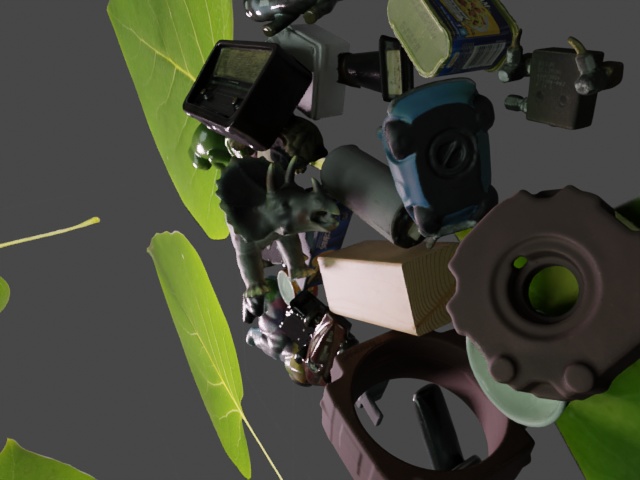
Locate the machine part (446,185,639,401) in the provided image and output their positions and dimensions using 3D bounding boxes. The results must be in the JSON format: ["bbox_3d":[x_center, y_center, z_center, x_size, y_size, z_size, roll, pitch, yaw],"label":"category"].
[{"bbox_3d":[0.193,0.042,0.450,0.179,0.056,0.179,-13,69,37],"label":"machine part"}]

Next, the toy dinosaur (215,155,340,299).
[{"bbox_3d":[-0.090,-0.034,0.810,0.405,0.131,0.192,-157,54,-73],"label":"toy dinosaur"}]

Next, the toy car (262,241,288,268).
[{"bbox_3d":[-0.080,0.015,1.067,0.202,0.056,0.073,-4,107,65],"label":"toy car"}]

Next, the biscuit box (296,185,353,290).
[{"bbox_3d":[-0.002,-0.003,0.895,0.063,0.059,0.202,59,151,32],"label":"biscuit box"}]

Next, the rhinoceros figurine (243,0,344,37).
[{"bbox_3d":[-0.044,-0.341,0.741,0.191,0.112,0.073,12,143,47],"label":"rhinoceros figurine"}]

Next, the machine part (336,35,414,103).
[{"bbox_3d":[0.071,-0.210,0.666,0.139,0.039,0.084,24,134,55],"label":"machine part"}]

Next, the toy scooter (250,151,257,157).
[{"bbox_3d":[-0.110,-0.202,0.986,0.135,0.075,0.183,-22,89,65],"label":"toy scooter"}]

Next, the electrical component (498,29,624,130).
[{"bbox_3d":[0.195,-0.133,0.450,0.102,0.045,0.078,42,138,48],"label":"electrical component"}]

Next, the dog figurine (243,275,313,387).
[{"bbox_3d":[-0.059,0.184,1.066,0.219,0.108,0.191,23,122,53],"label":"dog figurine"}]

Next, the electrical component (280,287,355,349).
[{"bbox_3d":[-0.003,0.161,0.947,0.134,0.058,0.114,40,148,13],"label":"electrical component"}]

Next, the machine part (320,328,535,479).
[{"bbox_3d":[0.117,0.202,0.612,0.201,0.201,0.087,48,148,42],"label":"machine part"}]

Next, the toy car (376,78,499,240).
[{"bbox_3d":[0.124,-0.089,0.572,0.103,0.109,0.161,-110,1,-70],"label":"toy car"}]

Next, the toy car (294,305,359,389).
[{"bbox_3d":[0.005,0.180,0.852,0.089,0.053,0.202,45,150,21],"label":"toy car"}]

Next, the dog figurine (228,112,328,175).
[{"bbox_3d":[-0.062,-0.178,0.824,0.172,0.121,0.190,58,161,-1],"label":"dog figurine"}]

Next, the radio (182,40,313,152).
[{"bbox_3d":[-0.116,-0.215,0.787,0.131,0.073,0.230,-59,35,1],"label":"radio"}]

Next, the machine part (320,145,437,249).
[{"bbox_3d":[0.073,-0.061,0.696,0.243,0.079,0.079,42,140,48],"label":"machine part"}]

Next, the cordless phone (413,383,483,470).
[{"bbox_3d":[0.140,0.287,0.677,0.089,0.146,0.184,-22,86,55],"label":"cordless phone"}]

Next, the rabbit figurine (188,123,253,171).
[{"bbox_3d":[-0.166,-0.178,1.102,0.170,0.121,0.159,50,143,7],"label":"rabbit figurine"}]

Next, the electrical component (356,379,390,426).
[{"bbox_3d":[0.081,0.237,0.878,0.119,0.048,0.074,52,147,38],"label":"electrical component"}]
